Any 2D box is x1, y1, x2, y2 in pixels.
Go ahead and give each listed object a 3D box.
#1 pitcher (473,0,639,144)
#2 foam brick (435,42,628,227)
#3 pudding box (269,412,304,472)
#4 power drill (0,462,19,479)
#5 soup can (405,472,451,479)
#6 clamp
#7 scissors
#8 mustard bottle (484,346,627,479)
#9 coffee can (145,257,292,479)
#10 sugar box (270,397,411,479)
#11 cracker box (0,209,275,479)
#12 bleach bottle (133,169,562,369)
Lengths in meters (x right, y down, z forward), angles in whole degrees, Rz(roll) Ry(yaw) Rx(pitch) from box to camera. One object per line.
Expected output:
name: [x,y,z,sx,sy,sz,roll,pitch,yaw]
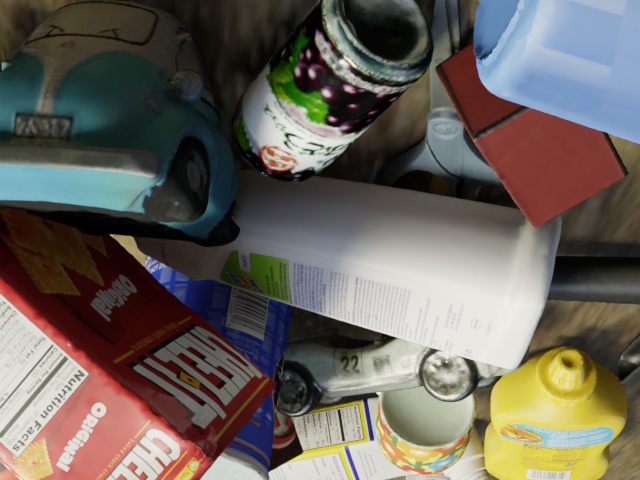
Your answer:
pitcher: [0.182,-0.074,0.385,0.242,0.145,0.149,14,136,-5]
foam brick: [0.096,-0.053,0.481,0.051,0.053,0.078,-31,139,13]
pudding box: [-0.072,0.133,0.768,0.039,0.090,0.113,-22,178,44]
power drill: [-0.189,0.061,0.603,0.057,0.188,0.184,-48,163,19]
soup can: [0.106,0.227,0.924,0.068,0.102,0.068,5,150,3]
clamp: [0.230,0.035,0.633,0.210,0.036,0.164,-15,144,33]
scissors: [0.081,-0.053,0.536,0.096,0.016,0.202,12,151,-4]
mustard bottle: [0.173,0.128,0.784,0.096,0.058,0.191,2,150,7]
coffee can: [-0.074,0.084,0.681,0.103,0.140,0.103,5,150,3]
sugar box: [0.000,0.173,0.875,0.176,0.048,0.093,-13,148,1]
cracker box: [-0.131,0.037,0.522,0.214,0.072,0.164,41,-172,3]
bleach bottle: [-0.004,0.001,0.584,0.251,0.068,0.102,14,150,7]
